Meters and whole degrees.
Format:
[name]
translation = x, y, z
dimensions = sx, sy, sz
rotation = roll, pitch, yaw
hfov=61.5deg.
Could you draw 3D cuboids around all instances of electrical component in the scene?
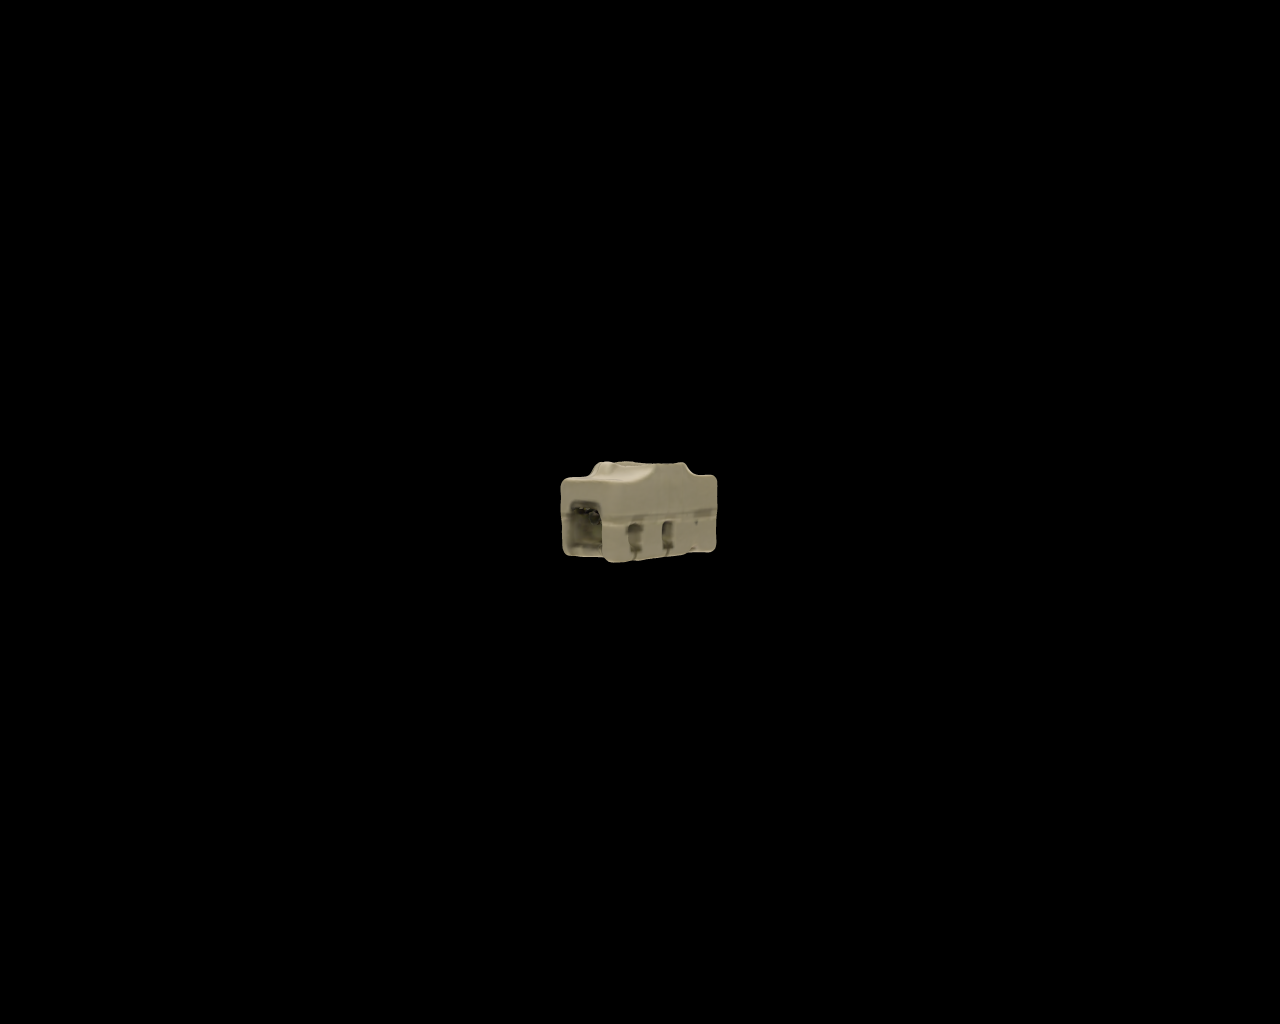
[electrical component]
translation = 0.001, -0.003, 0.650
dimensions = 0.089, 0.055, 0.050
rotation = -4, 6, -43
